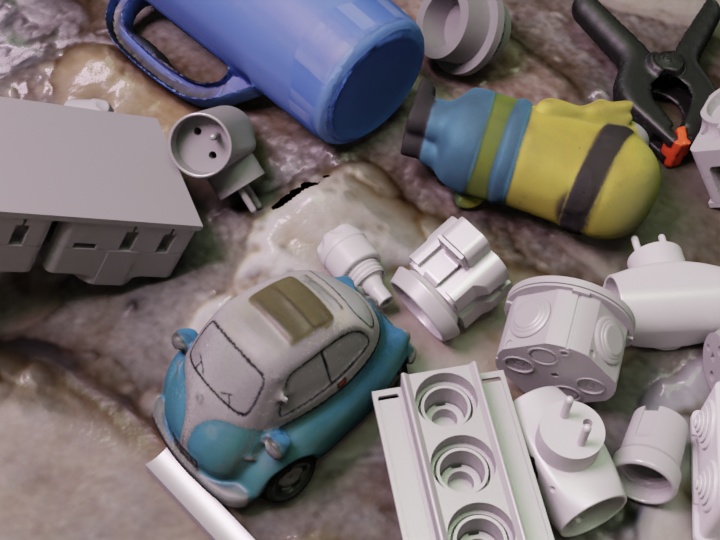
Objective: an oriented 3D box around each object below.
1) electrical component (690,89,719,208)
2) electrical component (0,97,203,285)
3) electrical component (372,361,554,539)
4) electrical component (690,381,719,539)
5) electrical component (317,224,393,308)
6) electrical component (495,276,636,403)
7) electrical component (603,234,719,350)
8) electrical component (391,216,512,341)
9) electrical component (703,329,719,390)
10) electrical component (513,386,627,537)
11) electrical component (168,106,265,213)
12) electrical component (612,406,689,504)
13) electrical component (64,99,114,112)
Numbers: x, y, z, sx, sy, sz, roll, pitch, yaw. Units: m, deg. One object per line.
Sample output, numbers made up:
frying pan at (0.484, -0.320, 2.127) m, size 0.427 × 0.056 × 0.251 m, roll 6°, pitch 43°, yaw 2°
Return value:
electrical component at (0.324, -0.130, 0.775) m, size 0.105 × 0.060 × 0.186 m, roll 0°, pitch 43°, yaw 44°
electrical component at (-0.210, -0.051, 0.685) m, size 0.186 × 0.060 × 0.105 m, roll 3°, pitch 46°, yaw -38°
electrical component at (0.057, 0.122, 0.605) m, size 0.079 × 0.063 × 0.121 m, roll -9°, pitch 54°, yaw -5°
electrical component at (0.244, 0.117, 0.626) m, size 0.100 × 0.048 × 0.099 m, roll 9°, pitch 53°, yaw 5°
electrical component at (0.000, 0.000, 0.714) m, size 0.035 × 0.035 × 0.061 m, roll -28°, pitch 62°, yaw -21°
electrical component at (0.125, 0.043, 0.659) m, size 0.080 × 0.080 × 0.051 m, roll 15°, pitch 60°, yaw 9°
electrical component at (0.199, 0.008, 0.708) m, size 0.077 × 0.044 × 0.079 m, roll -3°, pitch 53°, yaw -4°
electrical component at (0.057, 0.008, 0.689) m, size 0.057 × 0.078 × 0.058 m, roll -41°, pitch 62°, yaw -6°
electrical component at (0.250, 0.057, 0.673) m, size 0.055 × 0.045 × 0.045 m, roll -5°, pitch 54°, yaw -5°
electrical component at (0.118, 0.100, 0.615) m, size 0.043 × 0.079 × 0.077 m, roll -19°, pitch 56°, yaw -15°
electrical component at (-0.093, -0.075, 0.750) m, size 0.043 × 0.077 × 0.079 m, roll -30°, pitch 97°, yaw 12°
electrical component at (0.172, 0.108, 0.636) m, size 0.040 × 0.040 × 0.046 m, roll 21°, pitch 50°, yaw 13°
electrical component at (-0.213, -0.108, 0.788) m, size 0.061 × 0.035 × 0.035 m, roll 1°, pitch 53°, yaw 2°
